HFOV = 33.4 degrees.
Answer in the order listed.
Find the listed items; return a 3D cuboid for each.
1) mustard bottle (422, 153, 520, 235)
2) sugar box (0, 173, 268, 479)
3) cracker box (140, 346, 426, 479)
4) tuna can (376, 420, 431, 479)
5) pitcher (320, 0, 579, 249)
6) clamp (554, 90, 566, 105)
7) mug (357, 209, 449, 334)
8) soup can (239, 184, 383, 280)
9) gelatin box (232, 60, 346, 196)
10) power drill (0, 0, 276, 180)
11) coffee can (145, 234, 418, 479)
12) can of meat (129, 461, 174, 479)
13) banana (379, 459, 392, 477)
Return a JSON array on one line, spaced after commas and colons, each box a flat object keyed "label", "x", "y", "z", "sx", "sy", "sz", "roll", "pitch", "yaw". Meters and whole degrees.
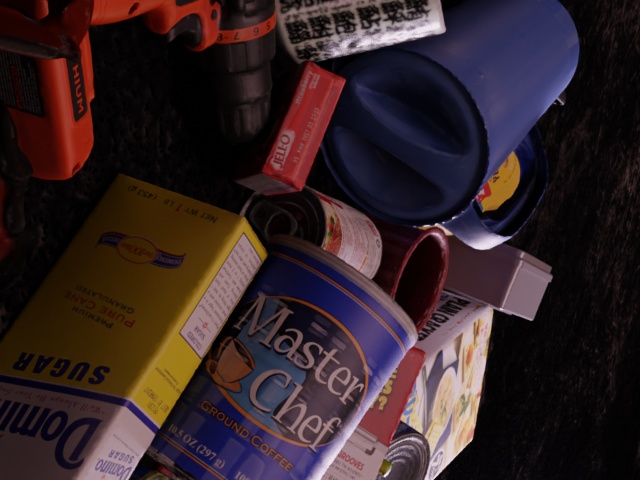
[{"label": "mustard bottle", "x": 0.112, "y": -0.056, "z": 0.918, "sx": 0.191, "sy": 0.058, "sz": 0.096, "roll": -26, "pitch": 107, "yaw": -51}, {"label": "sugar box", "x": -0.113, "y": 0.055, "z": 0.557, "sx": 0.176, "sy": 0.093, "sz": 0.048, "roll": -58, "pitch": 149, "yaw": -23}, {"label": "cracker box", "x": -0.044, "y": 0.140, "z": 0.697, "sx": 0.164, "sy": 0.072, "sz": 0.213, "roll": 27, "pitch": 82, "yaw": -34}, {"label": "tuna can", "x": 0.049, "y": 0.185, "z": 0.863, "sx": 0.085, "sy": 0.034, "sz": 0.086, "roll": -22, "pitch": 125, "yaw": -35}, {"label": "pitcher", "x": 0.117, "y": -0.108, "z": 0.821, "sx": 0.242, "sy": 0.145, "sz": 0.149, "roll": -40, "pitch": 140, "yaw": -49}, {"label": "clamp", "x": 0.183, "y": -0.154, "z": 1.013, "sx": 0.164, "sy": 0.036, "sz": 0.210, "roll": -55, "pitch": 146, "yaw": -26}, {"label": "mug", "x": 0.038, "y": 0.033, "z": 0.823, "sx": 0.117, "sy": 0.082, "sz": 0.093, "roll": -64, "pitch": 151, "yaw": -13}, {"label": "soup can", "x": -0.005, "y": 0.001, "z": 0.742, "sx": 0.102, "sy": 0.069, "sz": 0.068, "roll": 20, "pitch": 89, "yaw": -63}, {"label": "gelatin box", "x": -0.021, "y": -0.067, "z": 0.660, "sx": 0.073, "sy": 0.030, "sz": 0.089, "roll": -68, "pitch": -166, "yaw": -6}, {"label": "power drill", "x": -0.088, "y": -0.104, "z": 0.544, "sx": 0.187, "sy": 0.057, "sz": 0.184, "roll": -43, "pitch": 139, "yaw": -45}, {"label": "coffee can", "x": -0.026, "y": 0.082, "z": 0.595, "sx": 0.140, "sy": 0.103, "sz": 0.102, "roll": -54, "pitch": 148, "yaw": -15}, {"label": "can of meat", "x": -0.136, "y": 0.159, "z": 0.590, "sx": 0.102, "sy": 0.084, "sz": 0.057, "roll": -63, "pitch": 151, "yaw": -16}, {"label": "banana", "x": 0.032, "y": 0.095, "z": 0.861, "sx": 0.037, "sy": 0.069, "sz": 0.197, "roll": 101, "pitch": -1, "yaw": -59}]
